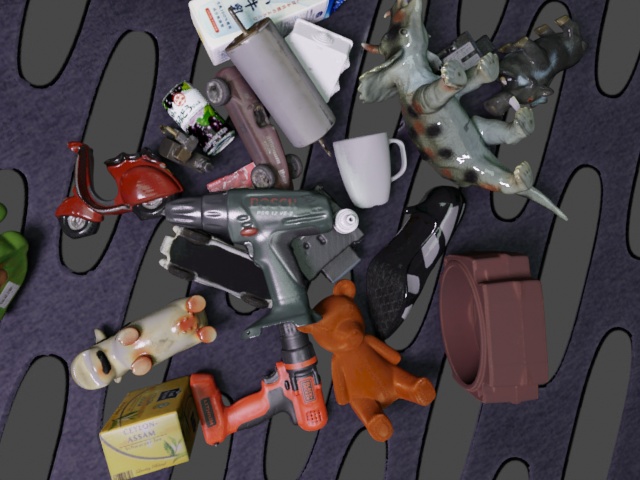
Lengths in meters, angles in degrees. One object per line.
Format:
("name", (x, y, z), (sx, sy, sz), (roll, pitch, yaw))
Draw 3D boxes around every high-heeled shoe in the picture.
("high-heeled shoe", (0.155, 0.034, 0.843), (0.145, 0.086, 0.248), (-7, 117, -43))

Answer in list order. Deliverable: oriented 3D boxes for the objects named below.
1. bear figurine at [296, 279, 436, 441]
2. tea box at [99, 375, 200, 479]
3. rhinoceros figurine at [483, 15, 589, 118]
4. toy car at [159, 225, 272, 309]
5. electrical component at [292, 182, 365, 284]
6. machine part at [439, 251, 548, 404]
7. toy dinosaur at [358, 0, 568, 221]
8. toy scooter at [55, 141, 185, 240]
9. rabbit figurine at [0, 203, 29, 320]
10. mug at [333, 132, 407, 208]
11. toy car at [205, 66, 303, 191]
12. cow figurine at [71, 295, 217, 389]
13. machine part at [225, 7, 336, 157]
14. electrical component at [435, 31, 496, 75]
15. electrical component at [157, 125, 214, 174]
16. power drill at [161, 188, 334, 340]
("bear figurine", (0.060, 0.164, 0.776), (0.120, 0.132, 0.195), (-32, 109, -17))
("tea box", (-0.221, 0.246, 0.725), (0.098, 0.169, 0.068), (-15, 92, -9))
("rhinoceros figurine", (0.335, -0.269, 0.853), (0.190, 0.073, 0.112), (-37, 105, -8))
("toy car", (-0.137, 0.041, 0.795), (0.202, 0.056, 0.073), (22, 93, -6))
("electrical component", (-0.002, -0.002, 0.811), (0.115, 0.058, 0.134), (-42, 94, -4))
("machine part", (0.237, 0.117, 0.769), (0.087, 0.201, 0.200), (-4, 91, -5))
("toy dinosaur", (0.198, -0.162, 0.800), (0.131, 0.192, 0.404), (-46, 112, -25))
("toy scooter", (-0.292, -0.084, 0.765), (0.184, 0.075, 0.135), (-14, 93, -3))
("rabbit figurine", (-0.495, 0.011, 0.720), (0.170, 0.121, 0.159), (24, 83, 8))
("mug", (0.079, -0.106, 0.817), (0.109, 0.081, 0.107), (-13, 102, -19))
("toy car", (-0.089, -0.159, 0.782), (0.053, 0.089, 0.202), (-26, 92, 35))
("cow figurine", (-0.252, 0.144, 0.758), (0.195, 0.127, 0.085), (-26, 94, -21))
("machine part", (-0.052, -0.216, 0.751), (0.079, 0.079, 0.243), (-42, 118, -6))
("electrical component", (0.231, -0.283, 0.847), (0.119, 0.048, 0.074), (-31, 95, -5))
("electrical component", (-0.196, -0.131, 0.769), (0.078, 0.102, 0.045), (21, 95, -29))
("power drill", (-0.088, 0.029, 0.735), (0.232, 0.086, 0.207), (-9, 77, -7))
